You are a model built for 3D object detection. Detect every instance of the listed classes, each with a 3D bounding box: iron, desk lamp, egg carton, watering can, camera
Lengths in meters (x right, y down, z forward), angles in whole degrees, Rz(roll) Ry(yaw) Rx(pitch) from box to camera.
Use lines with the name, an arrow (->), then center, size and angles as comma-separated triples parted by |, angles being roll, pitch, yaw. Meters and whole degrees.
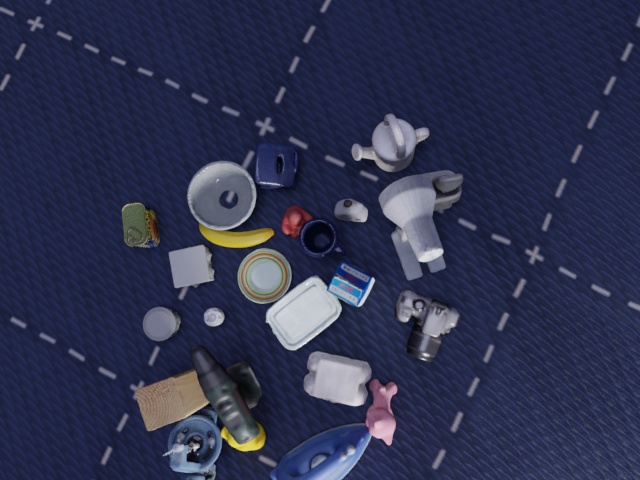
iron -> 0.010, 0.494, 1.262 | 0.258, 0.141, 0.118 | -36, 82, 1
desk lamp -> 0.213, -0.024, 1.258 | 0.118, 0.213, 0.203 | -20, 83, 4
egg carton -> 0.040, 0.319, 1.313 | 0.150, 0.069, 0.107 | 10, 85, 7
watering can -> 0.160, -0.218, 1.292 | 0.173, 0.194, 0.101 | -40, 82, 1
camera -> 0.230, 0.196, 1.291 | 0.143, 0.101, 0.137 | 20, 87, 7

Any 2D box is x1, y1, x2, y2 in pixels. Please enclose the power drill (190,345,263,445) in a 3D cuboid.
power drill -> -0.198, 0.330, 1.265 | 0.075, 0.208, 0.229 | -31, 82, 2

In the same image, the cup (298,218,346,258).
cup -> 0.012, 0.005, 1.334 | 0.117, 0.095, 0.092 | 29, 88, 8

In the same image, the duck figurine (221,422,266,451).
duck figurine -> -0.179, 0.451, 1.312 | 0.104, 0.086, 0.077 | 18, 86, 7

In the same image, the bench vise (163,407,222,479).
bench vise -> -0.272, 0.486, 1.250 | 0.121, 0.220, 0.207 | -12, 83, 5

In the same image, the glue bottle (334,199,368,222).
glue bottle -> 0.068, -0.071, 1.297 | 0.078, 0.173, 0.037 | 8, 85, 7

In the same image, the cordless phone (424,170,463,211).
cordless phone -> 0.245, -0.120, 1.278 | 0.147, 0.185, 0.094 | -14, 83, 4

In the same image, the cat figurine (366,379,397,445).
cat figurine -> 0.137, 0.382, 1.273 | 0.067, 0.118, 0.128 | 4, 85, 6

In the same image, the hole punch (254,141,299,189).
hole punch -> -0.102, -0.179, 1.365 | 0.101, 0.091, 0.109 | 2, 84, 6

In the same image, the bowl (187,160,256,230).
bowl -> -0.227, -0.102, 1.378 | 0.167, 0.075, 0.167 | -1, 84, 6

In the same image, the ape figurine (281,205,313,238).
ape figurine -> -0.056, -0.048, 1.347 | 0.077, 0.092, 0.076 | -4, 84, 5
